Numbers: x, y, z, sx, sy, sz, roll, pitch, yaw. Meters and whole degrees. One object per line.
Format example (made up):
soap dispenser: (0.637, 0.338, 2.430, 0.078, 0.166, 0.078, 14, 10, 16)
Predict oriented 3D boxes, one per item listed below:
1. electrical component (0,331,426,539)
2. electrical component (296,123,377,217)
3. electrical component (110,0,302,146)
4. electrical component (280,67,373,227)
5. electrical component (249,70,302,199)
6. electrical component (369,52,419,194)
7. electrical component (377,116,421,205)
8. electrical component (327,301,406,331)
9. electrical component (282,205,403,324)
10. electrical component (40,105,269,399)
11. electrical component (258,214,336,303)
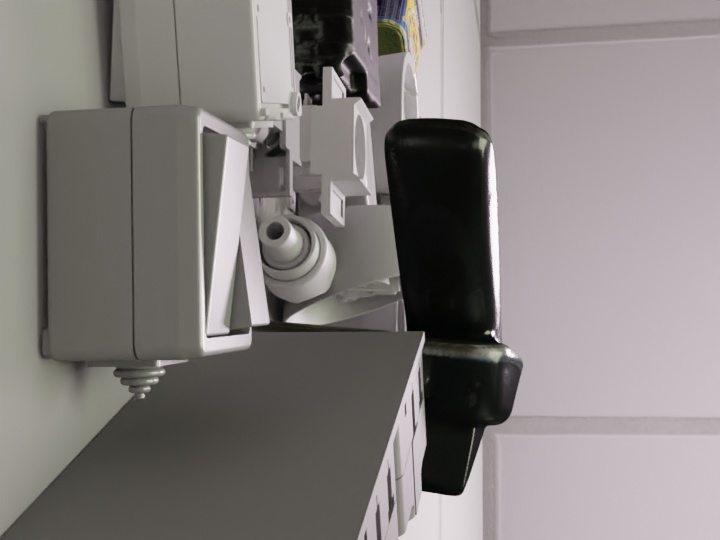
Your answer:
electrical component: (-0.037, 0.082, 0.400, 0.186, 0.105, 0.060, -59, 147, -72)
electrical component: (-0.020, -0.061, 0.684, 0.076, 0.047, 0.065, -63, 149, -71)
electrical component: (-0.060, -0.091, 0.415, 0.062, 0.061, 0.096, -40, 128, -77)
electrical component: (-0.027, -0.067, 0.595, 0.042, 0.064, 0.081, 44, 46, -78)
electrical component: (-0.056, -0.075, 0.500, 0.064, 0.042, 0.081, 21, 67, -76)
electrical component: (0.010, -0.110, 0.819, 0.108, 0.060, 0.108, -1, 90, -80)
electrical component: (0.047, -0.043, 0.908, 0.186, 0.060, 0.105, -100, -178, -57)
electrical component: (0.001, 0.037, 0.745, 0.042, 0.064, 0.081, 66, 24, -62)
electrical component: (0.000, 0.000, 0.658, 0.099, 0.099, 0.064, 58, 26, -71)
electrical component: (-0.067, -0.004, 0.367, 0.062, 0.061, 0.096, 10, 79, -80)
electrical component: (-0.038, -0.010, 0.585, 0.062, 0.043, 0.043, 61, 29, -67)
